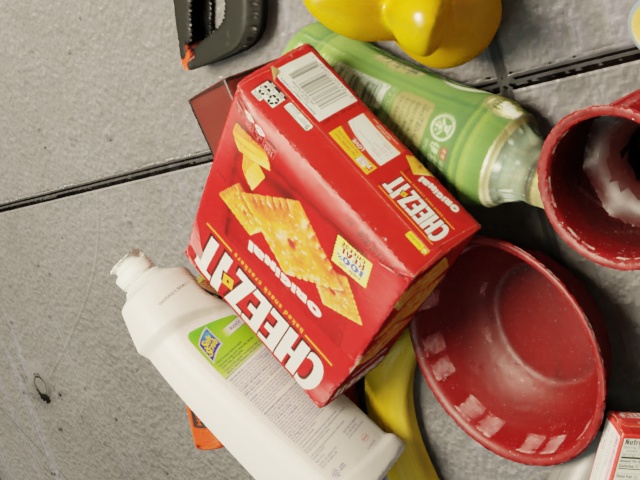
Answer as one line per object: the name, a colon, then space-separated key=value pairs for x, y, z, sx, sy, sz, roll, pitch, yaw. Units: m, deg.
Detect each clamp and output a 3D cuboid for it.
clamp: x=-0.070 y=-0.214 z=0.784 sx=0.164 sy=0.036 sz=0.210 roll=53 pitch=141 yaw=12

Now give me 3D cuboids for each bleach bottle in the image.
bleach bottle: x=-0.056 y=0.102 z=0.804 sx=0.251 sy=0.102 sz=0.068 roll=46 pitch=129 yaw=4

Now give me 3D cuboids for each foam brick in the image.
foam brick: x=-0.047 y=-0.099 z=0.793 sx=0.053 sy=0.078 sz=0.051 roll=-19 pitch=98 yaw=50

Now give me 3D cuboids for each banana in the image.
banana: x=0.068 y=0.144 z=0.836 sx=0.070 sy=0.037 sz=0.198 roll=15 pitch=121 yaw=42

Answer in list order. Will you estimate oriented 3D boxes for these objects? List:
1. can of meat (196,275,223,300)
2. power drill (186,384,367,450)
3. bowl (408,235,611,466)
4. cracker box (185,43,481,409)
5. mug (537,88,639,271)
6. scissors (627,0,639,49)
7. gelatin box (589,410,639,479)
can of meat: x=-0.079 y=0.064 z=0.906 sx=0.102 sy=0.083 sz=0.057 roll=17 pitch=122 yaw=39
power drill: x=-0.034 y=0.168 z=0.940 sx=0.188 sy=0.057 sz=0.184 roll=8 pitch=113 yaw=39
bowl: x=0.135 y=0.065 z=0.707 sx=0.162 sy=0.055 sz=0.162 roll=28 pitch=129 yaw=40
cracker box: x=-0.005 y=0.001 z=0.720 sx=0.164 sy=0.072 sz=0.214 roll=48 pitch=148 yaw=13
mug: x=0.188 y=-0.030 z=0.590 sx=0.117 sy=0.081 sz=0.093 roll=58 pitch=138 yaw=5
scissors: x=0.240 y=-0.109 z=0.546 sx=0.202 sy=0.016 sz=0.096 roll=38 pitch=135 yaw=25
gelatin box: x=0.208 y=0.151 z=0.665 sx=0.030 sy=0.073 sz=0.089 roll=-108 pitch=24 yaw=-68
